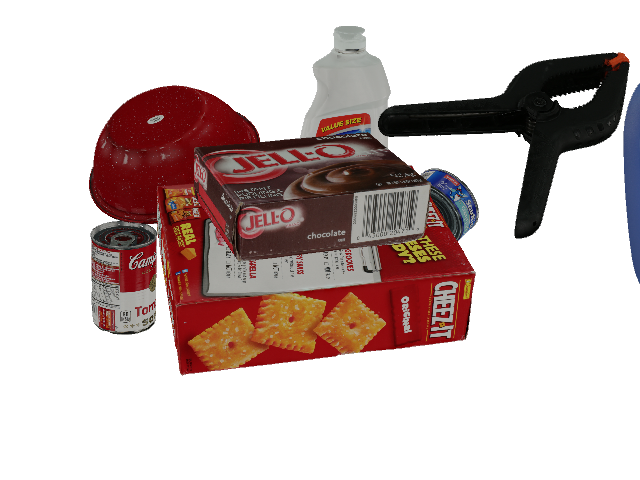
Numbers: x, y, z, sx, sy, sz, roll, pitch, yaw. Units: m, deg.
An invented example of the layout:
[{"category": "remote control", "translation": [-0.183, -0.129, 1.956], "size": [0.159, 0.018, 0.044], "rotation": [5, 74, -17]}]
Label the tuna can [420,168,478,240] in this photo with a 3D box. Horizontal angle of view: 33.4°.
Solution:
[{"category": "tuna can", "translation": [0.137, -0.038, 1.225], "size": [0.033, 0.086, 0.086], "rotation": [-40, 24, -31]}]

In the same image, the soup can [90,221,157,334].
[{"category": "soup can", "translation": [-0.206, 0.039, 1.117], "size": [0.068, 0.102, 0.068], "rotation": [3, 23, -2]}]

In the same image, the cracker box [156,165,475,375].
[{"category": "cracker box", "translation": [-0.011, 0.017, 0.813], "size": [0.213, 0.072, 0.164], "rotation": [-5, 34, -11]}]

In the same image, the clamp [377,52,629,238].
[{"category": "clamp", "translation": [0.174, -0.088, 0.839], "size": [0.209, 0.036, 0.165], "rotation": [-25, 52, -19]}]

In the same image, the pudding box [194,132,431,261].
[{"category": "pudding box", "translation": [-0.007, -0.028, 0.602], "size": [0.113, 0.039, 0.090], "rotation": [-5, 26, -20]}]

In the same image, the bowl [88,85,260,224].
[{"category": "bowl", "translation": [-0.138, -0.088, 0.947], "size": [0.162, 0.055, 0.162], "rotation": [-9, 43, 9]}]

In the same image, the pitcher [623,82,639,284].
[{"category": "pitcher", "translation": [0.251, -0.008, 0.605], "size": [0.149, 0.243, 0.144], "rotation": [0, 22, 17]}]

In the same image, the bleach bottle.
[{"category": "bleach bottle", "translation": [0.016, -0.089, 1.067], "size": [0.102, 0.251, 0.068], "rotation": [7, 27, 10]}]
